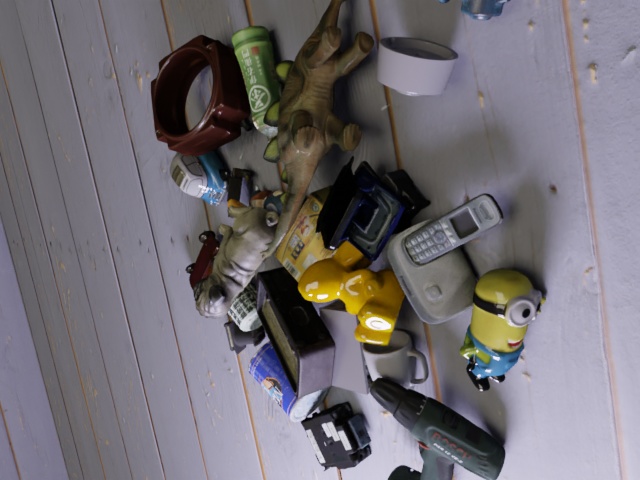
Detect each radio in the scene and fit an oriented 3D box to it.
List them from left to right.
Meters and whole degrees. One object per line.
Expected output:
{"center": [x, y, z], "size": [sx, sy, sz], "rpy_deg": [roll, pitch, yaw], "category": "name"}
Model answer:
{"center": [-0.051, 0.163, 1.008], "size": [0.230, 0.073, 0.131], "rpy_deg": [55, 151, 40], "category": "radio"}

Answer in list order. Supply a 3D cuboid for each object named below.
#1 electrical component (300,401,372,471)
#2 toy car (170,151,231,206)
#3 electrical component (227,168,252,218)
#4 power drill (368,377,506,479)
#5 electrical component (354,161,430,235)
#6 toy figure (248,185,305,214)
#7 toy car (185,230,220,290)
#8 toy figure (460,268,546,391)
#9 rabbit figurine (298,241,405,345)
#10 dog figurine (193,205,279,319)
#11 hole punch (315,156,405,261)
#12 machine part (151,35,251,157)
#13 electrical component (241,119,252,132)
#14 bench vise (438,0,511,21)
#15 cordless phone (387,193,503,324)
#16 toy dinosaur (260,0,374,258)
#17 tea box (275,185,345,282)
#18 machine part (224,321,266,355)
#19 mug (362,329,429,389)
{"center": [0.038, 0.388, 1.062], "size": [0.134, 0.058, 0.115], "rpy_deg": [-32, 81, 45], "category": "electrical component"}
{"center": [-0.272, -0.147, 1.171], "size": [0.162, 0.103, 0.109], "rpy_deg": [58, 135, 18], "category": "toy car"}
{"center": [-0.168, -0.097, 1.111], "size": [0.078, 0.045, 0.102], "rpy_deg": [156, 121, -81], "category": "electrical component"}
{"center": [0.169, 0.342, 0.880], "size": [0.232, 0.086, 0.207], "rpy_deg": [22, 117, 18], "category": "power drill"}
{"center": [0.108, -0.074, 0.853], "size": [0.119, 0.048, 0.074], "rpy_deg": [51, 132, 21], "category": "electrical component"}
{"center": [-0.092, -0.070, 1.048], "size": [0.155, 0.058, 0.064], "rpy_deg": [12, 101, 43], "category": "toy figure"}
{"center": [-0.264, 0.058, 1.262], "size": [0.089, 0.053, 0.202], "rpy_deg": [62, 140, 26], "category": "toy car"}
{"center": [0.245, 0.125, 0.753], "size": [0.089, 0.082, 0.180], "rpy_deg": [25, 126, 22], "category": "toy figure"}
{"center": [0.053, 0.070, 0.868], "size": [0.173, 0.121, 0.162], "rpy_deg": [13, 71, 13], "category": "rabbit figurine"}
{"center": [-0.147, 0.044, 0.983], "size": [0.121, 0.190, 0.172], "rpy_deg": [25, 141, -13], "category": "dog figurine"}
{"center": [0.059, -0.042, 0.821], "size": [0.116, 0.092, 0.142], "rpy_deg": [-108, 37, -57], "category": "hole punch"}
{"center": [-0.242, -0.281, 1.063], "size": [0.201, 0.087, 0.201], "rpy_deg": [-16, 76, 34], "category": "machine part"}
{"center": [-0.162, -0.264, 1.081], "size": [0.094, 0.021, 0.063], "rpy_deg": [50, 131, 22], "category": "electrical component"}
{"center": [0.156, -0.387, 0.641], "size": [0.241, 0.129, 0.223], "rpy_deg": [16, 135, 21], "category": "bench vise"}
{"center": [0.200, 0.026, 0.772], "size": [0.184, 0.089, 0.146], "rpy_deg": [-35, 77, 41], "category": "cordless phone"}
{"center": [-0.021, -0.183, 0.870], "size": [0.199, 0.105, 0.471], "rpy_deg": [25, 101, 62], "category": "toy dinosaur"}
{"center": [-0.002, -0.003, 0.966], "size": [0.098, 0.068, 0.169], "rpy_deg": [48, 130, 15], "category": "tea box"}
{"center": [-0.175, 0.219, 1.236], "size": [0.139, 0.039, 0.084], "rpy_deg": [-18, 81, 48], "category": "machine part"}
{"center": [0.134, 0.216, 0.906], "size": [0.110, 0.081, 0.107], "rpy_deg": [-1, 112, 33], "category": "mug"}
